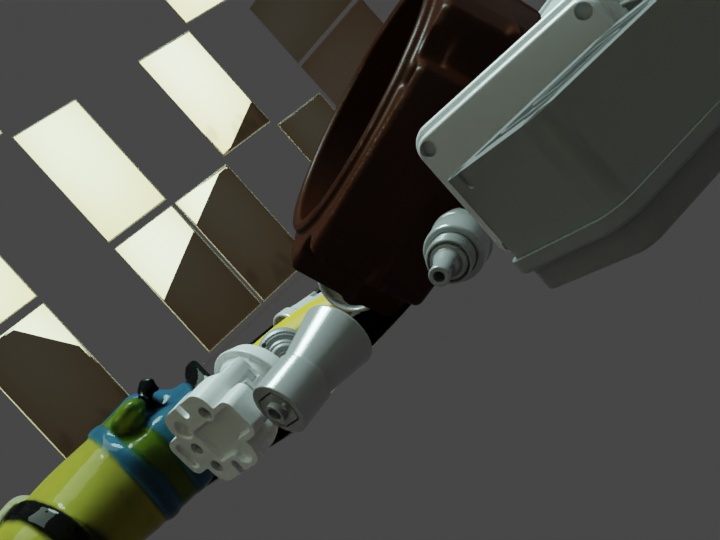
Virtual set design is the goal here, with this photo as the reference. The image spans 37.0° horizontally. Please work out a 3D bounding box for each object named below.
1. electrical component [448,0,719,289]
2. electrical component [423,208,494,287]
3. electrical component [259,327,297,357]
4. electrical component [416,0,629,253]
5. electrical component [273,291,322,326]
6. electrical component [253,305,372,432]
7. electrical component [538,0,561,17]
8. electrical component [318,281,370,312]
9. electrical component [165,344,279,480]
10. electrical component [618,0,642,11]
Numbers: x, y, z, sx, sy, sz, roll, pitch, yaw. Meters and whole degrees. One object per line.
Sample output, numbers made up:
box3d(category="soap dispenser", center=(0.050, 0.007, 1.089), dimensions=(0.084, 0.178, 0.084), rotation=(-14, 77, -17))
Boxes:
box3d(category="electrical component", center=(0.098, -0.053, 0.394), dimensions=(0.113, 0.057, 0.078), rotation=(-43, 4, -23))
box3d(category="electrical component", center=(0.050, -0.009, 0.572), dimensions=(0.035, 0.035, 0.061), rotation=(-40, 6, 30))
box3d(category="electrical component", center=(-0.056, 0.064, 0.799), dimensions=(0.040, 0.040, 0.078), rotation=(-42, 4, -4))
box3d(category="electrical component", center=(0.092, -0.071, 0.508), dimensions=(0.113, 0.078, 0.057), rotation=(-41, 2, 25))
box3d(category="electrical component", center=(-0.048, 0.045, 0.967), dimensions=(0.046, 0.040, 0.040), rotation=(-37, 0, -37))
box3d(category="electrical component", center=(-0.028, 0.056, 0.590), dimensions=(0.065, 0.044, 0.044), rotation=(-50, 8, -35))
box3d(category="electrical component", center=(0.164, -0.164, 0.754), dimensions=(0.113, 0.078, 0.057), rotation=(-53, 11, -23))
box3d(category="electrical component", center=(0.000, 0.000, 0.833), dimensions=(0.078, 0.058, 0.057), rotation=(-41, 1, 22))
box3d(category="electrical component", center=(-0.071, 0.080, 0.629), dimensions=(0.078, 0.058, 0.057), rotation=(-39, 7, 46))
box3d(category="electrical component", center=(0.154, -0.127, 0.526), dimensions=(0.079, 0.077, 0.044), rotation=(-40, 4, 26))
